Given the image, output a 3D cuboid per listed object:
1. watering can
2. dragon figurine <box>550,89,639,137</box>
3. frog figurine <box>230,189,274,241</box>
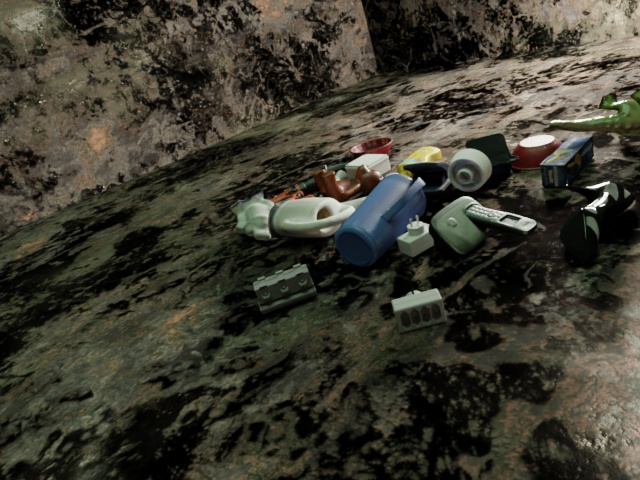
[{"bbox_3d":[0.004,-0.070,1.397,0.224,0.103,0.351,0,15,35],"label":"watering can"},{"bbox_3d":[0.810,-0.276,1.261,0.411,0.119,0.247,-13,30,-7],"label":"dragon figurine"},{"bbox_3d":[-0.176,-0.051,1.506,0.138,0.162,0.120,-20,-34,-27],"label":"frog figurine"}]
